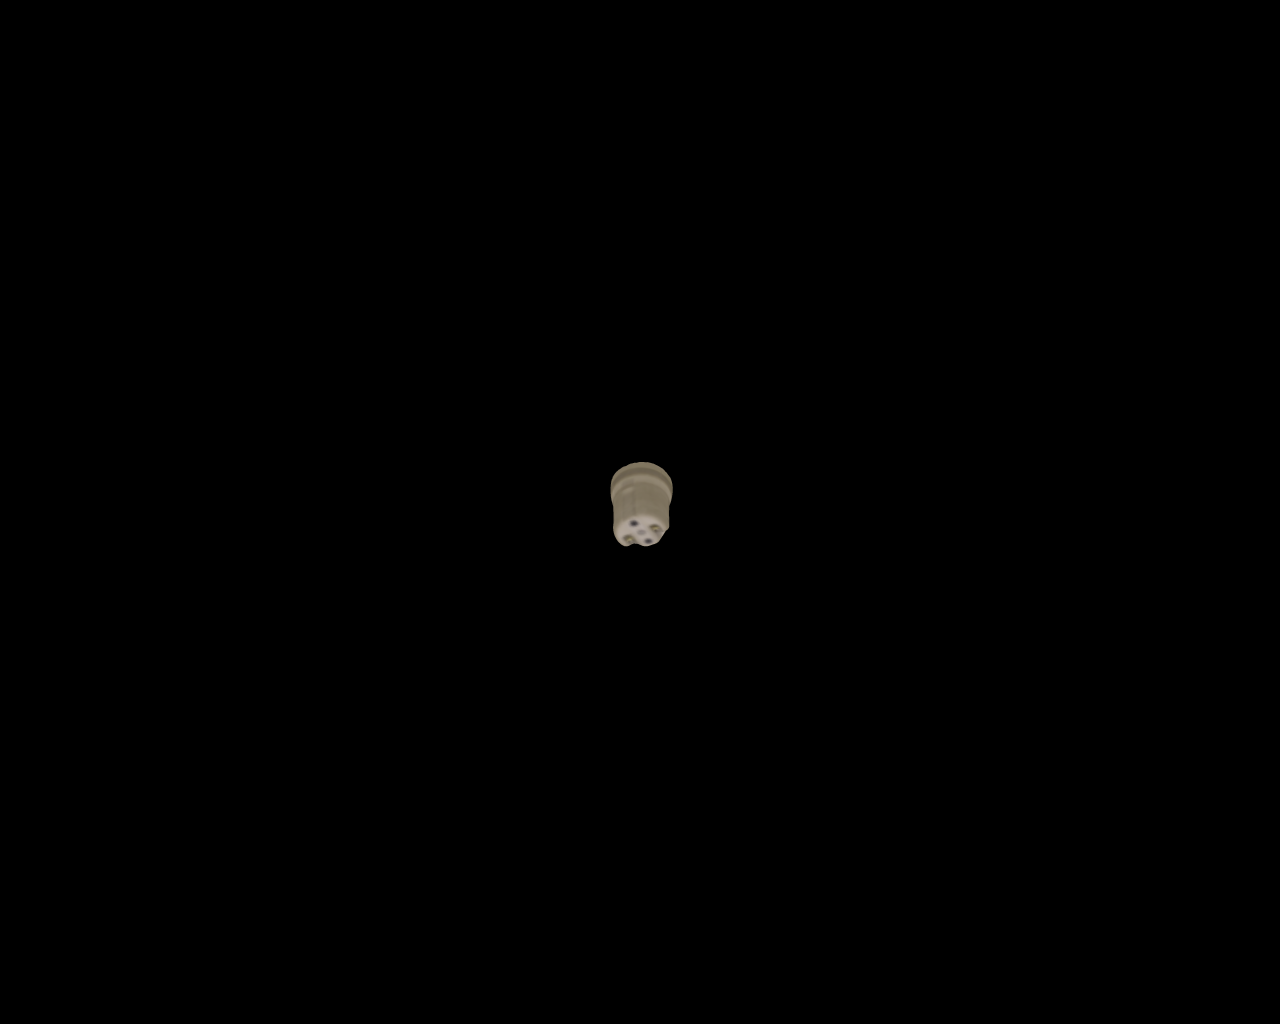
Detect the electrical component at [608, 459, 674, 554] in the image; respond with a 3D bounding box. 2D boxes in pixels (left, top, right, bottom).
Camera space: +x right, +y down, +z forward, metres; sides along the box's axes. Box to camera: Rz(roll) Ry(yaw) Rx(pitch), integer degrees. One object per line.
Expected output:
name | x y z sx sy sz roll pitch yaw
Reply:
electrical component | 0.001 -0.003 0.650 0.040 0.040 0.046 0 41 0
